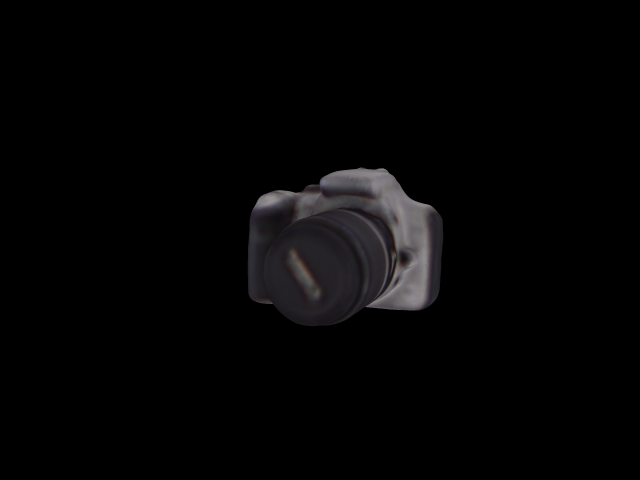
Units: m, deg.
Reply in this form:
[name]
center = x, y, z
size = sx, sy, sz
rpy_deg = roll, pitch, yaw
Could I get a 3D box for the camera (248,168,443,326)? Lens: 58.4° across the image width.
[camera]
center = 0.004, 0.001, 0.400
size = 0.142, 0.101, 0.137
rpy_deg = 4, 10, 24
